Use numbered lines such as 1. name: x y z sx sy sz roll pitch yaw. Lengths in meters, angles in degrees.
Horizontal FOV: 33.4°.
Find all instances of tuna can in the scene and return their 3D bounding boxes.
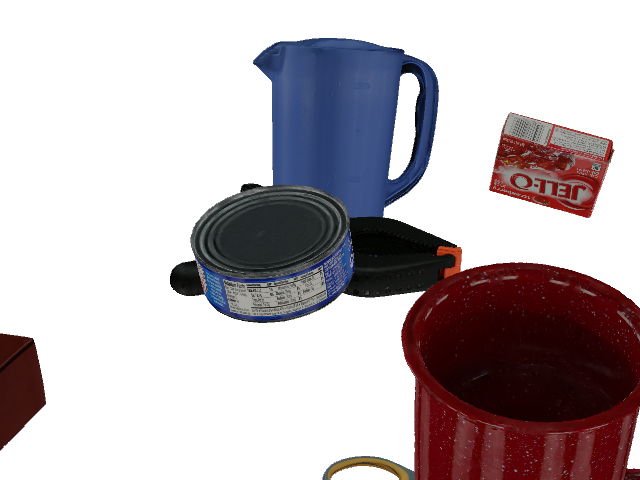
1. tuna can: -0.025 0.006 0.575 0.086 0.034 0.086 -6 34 4

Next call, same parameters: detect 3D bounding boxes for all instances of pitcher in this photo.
1. pitcher: 0.022 -0.082 1.084 0.149 0.243 0.144 11 15 32

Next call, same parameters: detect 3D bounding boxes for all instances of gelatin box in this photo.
1. gelatin box: 0.189 -0.061 0.880 0.089 0.030 0.073 18 -34 12

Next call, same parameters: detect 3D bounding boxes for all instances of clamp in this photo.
1. clamp: 0.005 0.002 0.830 0.210 0.036 0.164 4 29 9

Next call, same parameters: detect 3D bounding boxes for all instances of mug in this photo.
1. mug: 0.089 0.069 0.406 0.117 0.081 0.093 5 36 11

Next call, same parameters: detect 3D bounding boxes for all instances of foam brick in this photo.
1. foam brick: -0.222 0.100 0.683 0.053 0.051 0.078 6 29 22

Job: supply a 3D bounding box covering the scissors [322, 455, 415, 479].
1. scissors: 0.101 0.213 0.861 0.201 0.016 0.096 5 44 -4
